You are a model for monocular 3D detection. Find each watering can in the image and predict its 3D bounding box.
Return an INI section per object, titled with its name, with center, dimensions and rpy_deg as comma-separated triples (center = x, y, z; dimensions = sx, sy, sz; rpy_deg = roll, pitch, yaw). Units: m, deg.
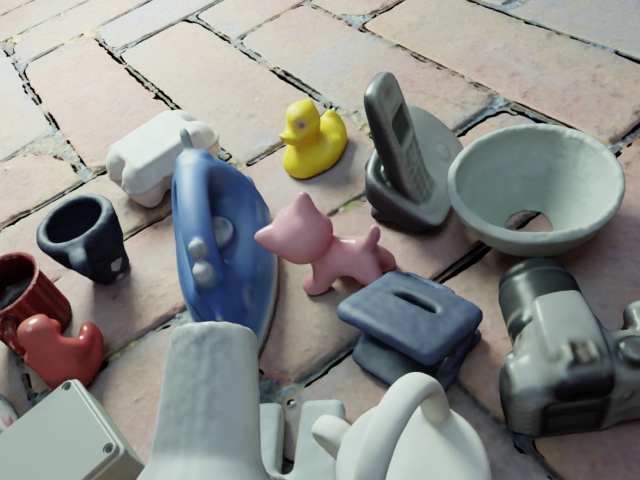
[watering can]
center = 0.069, 0.157, 0.373
dimensions = 0.172, 0.194, 0.101
rpy_deg = 1, 50, 17

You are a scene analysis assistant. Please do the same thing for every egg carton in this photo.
[egg carton]
center = -0.215, -0.116, 0.788
dimensions = 0.150, 0.069, 0.107
rpy_deg = -41, 50, -19

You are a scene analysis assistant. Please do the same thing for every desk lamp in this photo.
[desk lamp]
center = -0.055, 0.166, 0.389
dimensions = 0.117, 0.214, 0.203
rpy_deg = -7, 48, 11

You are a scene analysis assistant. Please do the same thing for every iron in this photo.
[iron]
center = -0.113, 0.001, 0.603
dimensions = 0.118, 0.142, 0.258
rpy_deg = -18, 47, 1

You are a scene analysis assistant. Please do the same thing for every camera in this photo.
[camera]
center = 0.210, 0.074, 0.469
dimensions = 0.143, 0.101, 0.136
rpy_deg = -11, 47, 7

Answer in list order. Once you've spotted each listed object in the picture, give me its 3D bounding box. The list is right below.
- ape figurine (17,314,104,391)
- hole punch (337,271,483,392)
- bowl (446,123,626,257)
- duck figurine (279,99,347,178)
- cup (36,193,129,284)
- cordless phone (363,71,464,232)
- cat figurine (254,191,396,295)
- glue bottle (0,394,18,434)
[ape figurine]
center = -0.272, 0.110, 0.588
dimensions = 0.077, 0.092, 0.076
rpy_deg = -12, 47, 7
[hole punch]
center = 0.081, 0.073, 0.515
dimensions = 0.108, 0.091, 0.101
rpy_deg = 24, 60, 33
[bowl]
center = 0.215, -0.039, 0.586
dimensions = 0.167, 0.075, 0.167
rpy_deg = -8, 48, 10
[duck figurine]
center = -0.013, -0.142, 0.739
dimensions = 0.077, 0.086, 0.105
rpy_deg = 27, 61, 34
[cup]
center = -0.263, 0.015, 0.668
dimensions = 0.092, 0.095, 0.117
rpy_deg = -24, 47, -5
[cordless phone]
center = 0.097, -0.114, 0.613
dimensions = 0.094, 0.185, 0.148
rpy_deg = 7, 52, 22
[cat figurine]
center = 0.005, 0.002, 0.583
dimensions = 0.127, 0.118, 0.067
rpy_deg = 3, 50, 19
[glue bottle]
center = -0.342, 0.141, 0.525
dimensions = 0.037, 0.173, 0.077
rpy_deg = -39, 50, -18
